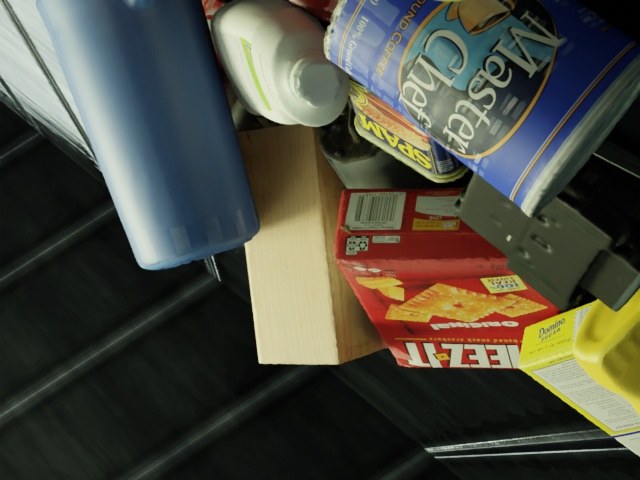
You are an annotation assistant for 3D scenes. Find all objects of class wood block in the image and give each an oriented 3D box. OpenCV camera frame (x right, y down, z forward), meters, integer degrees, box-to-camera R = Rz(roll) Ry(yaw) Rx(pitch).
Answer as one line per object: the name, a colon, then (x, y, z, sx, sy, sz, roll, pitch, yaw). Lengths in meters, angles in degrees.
wood block: (-0.006, 0.001, 0.949, 0.091, 0.206, 0.090, -5, -176, 36)

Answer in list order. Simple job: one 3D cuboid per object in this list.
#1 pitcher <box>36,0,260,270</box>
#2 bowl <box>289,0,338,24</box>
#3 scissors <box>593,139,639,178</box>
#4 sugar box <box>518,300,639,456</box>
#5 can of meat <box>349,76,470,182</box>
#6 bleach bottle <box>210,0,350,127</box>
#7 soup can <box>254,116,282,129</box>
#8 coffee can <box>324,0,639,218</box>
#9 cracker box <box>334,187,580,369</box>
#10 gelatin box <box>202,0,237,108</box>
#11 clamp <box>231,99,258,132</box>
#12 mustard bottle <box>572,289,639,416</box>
pitcher: (-0.138, -0.103, 0.895, 0.149, 0.145, 0.243, -30, -76, -67)
bowl: (-0.012, -0.199, 0.618, 0.162, 0.055, 0.162, 40, 169, 9)
scissors: (0.117, -0.070, 0.628, 0.202, 0.096, 0.016, 41, 136, 18)
sugar box: (0.248, 0.115, 0.826, 0.176, 0.048, 0.094, 35, 142, -24)
can of meat: (0.065, -0.100, 0.750, 0.102, 0.057, 0.084, 36, 166, 28)
bleach bottle: (-0.024, -0.122, 0.768, 0.102, 0.068, 0.251, 65, 176, -20)
soup can: (-0.084, -0.147, 1.061, 0.102, 0.068, 0.068, 32, 166, 44)
coffee can: (0.087, -0.094, 0.557, 0.140, 0.102, 0.103, 40, 170, 12)
cracker box: (0.119, 0.038, 0.869, 0.164, 0.072, 0.213, 0, 151, 19)
gelatin box: (-0.094, -0.166, 0.953, 0.073, 0.089, 0.030, 37, -169, 28)
clamp: (-0.085, -0.080, 1.006, 0.036, 0.210, 0.164, 52, 173, 46)
mustard bottle: (0.264, 0.105, 0.745, 0.191, 0.096, 0.058, 46, 167, -21)
